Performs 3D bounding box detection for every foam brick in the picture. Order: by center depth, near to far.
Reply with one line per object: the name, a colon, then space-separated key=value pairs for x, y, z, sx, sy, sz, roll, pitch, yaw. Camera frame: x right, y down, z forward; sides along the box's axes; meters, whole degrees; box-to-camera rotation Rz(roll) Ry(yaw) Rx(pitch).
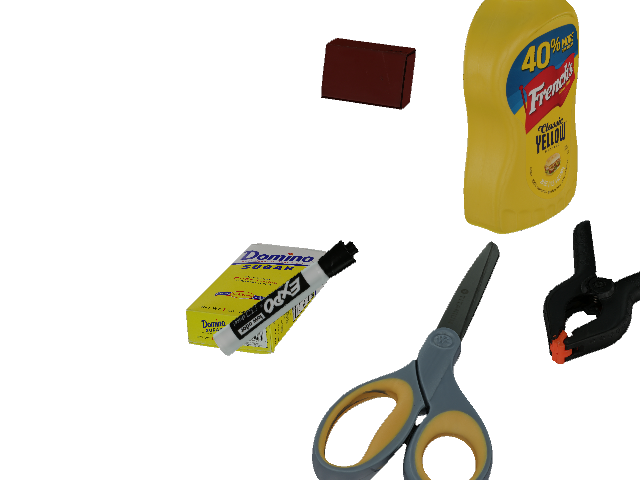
foam brick: x=0.044 y=-0.154 z=0.985 sx=0.078 sy=0.051 sz=0.053 roll=10 pitch=18 yaw=12

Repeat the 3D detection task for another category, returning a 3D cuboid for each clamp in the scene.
clamp: x=0.257 y=0.045 z=1.009 sx=0.171 sy=0.039 sz=0.120 roll=-36 pitch=42 yaw=-27

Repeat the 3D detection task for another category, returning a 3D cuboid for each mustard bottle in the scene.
mustard bottle: x=0.136 y=-0.107 z=0.719 sx=0.096 sy=0.192 sz=0.058 roll=-26 pitch=34 yaw=-34

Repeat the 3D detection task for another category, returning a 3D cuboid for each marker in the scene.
marker: x=-0.024 y=0.040 z=0.763 sx=0.121 sy=0.020 sz=0.020 roll=-37 pitch=-3 yaw=5

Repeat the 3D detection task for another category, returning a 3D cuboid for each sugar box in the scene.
sugar box: x=-0.063 y=0.057 z=1.129 sx=0.093 sy=0.048 sz=0.176 roll=6 pitch=27 yaw=17

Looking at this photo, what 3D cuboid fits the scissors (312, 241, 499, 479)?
scissors: x=0.077 y=0.070 z=0.566 sx=0.096 sy=0.016 sz=0.201 roll=28 pitch=48 yaw=30
